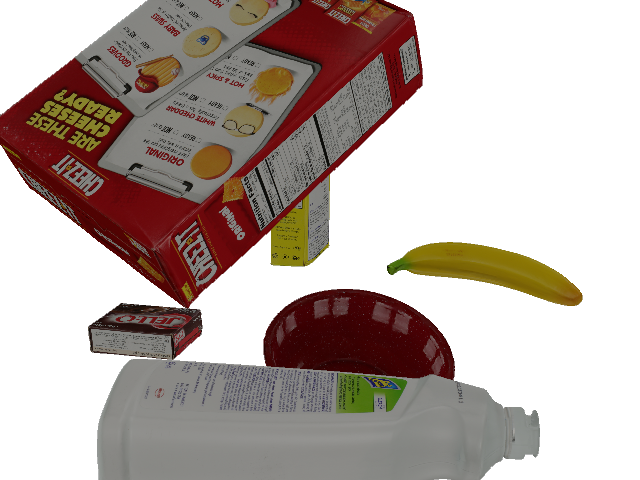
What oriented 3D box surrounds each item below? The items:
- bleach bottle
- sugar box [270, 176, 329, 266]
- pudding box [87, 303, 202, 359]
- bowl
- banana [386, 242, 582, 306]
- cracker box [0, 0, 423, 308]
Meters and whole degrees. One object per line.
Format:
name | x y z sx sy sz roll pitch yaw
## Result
bleach bottle | 0.003 0.115 0.631 0.251 0.068 0.102 1 20 2
sugar box | -0.020 -0.068 1.107 0.048 0.176 0.093 3 15 15
pudding box | -0.212 0.110 1.301 0.114 0.039 0.090 1 15 16
bowl | 0.030 0.114 0.906 0.162 0.055 0.162 5 39 -4
banana | 0.171 0.033 1.105 0.198 0.037 0.069 8 38 11
cracker box | -0.066 -0.083 0.660 0.164 0.213 0.072 33 -22 33
